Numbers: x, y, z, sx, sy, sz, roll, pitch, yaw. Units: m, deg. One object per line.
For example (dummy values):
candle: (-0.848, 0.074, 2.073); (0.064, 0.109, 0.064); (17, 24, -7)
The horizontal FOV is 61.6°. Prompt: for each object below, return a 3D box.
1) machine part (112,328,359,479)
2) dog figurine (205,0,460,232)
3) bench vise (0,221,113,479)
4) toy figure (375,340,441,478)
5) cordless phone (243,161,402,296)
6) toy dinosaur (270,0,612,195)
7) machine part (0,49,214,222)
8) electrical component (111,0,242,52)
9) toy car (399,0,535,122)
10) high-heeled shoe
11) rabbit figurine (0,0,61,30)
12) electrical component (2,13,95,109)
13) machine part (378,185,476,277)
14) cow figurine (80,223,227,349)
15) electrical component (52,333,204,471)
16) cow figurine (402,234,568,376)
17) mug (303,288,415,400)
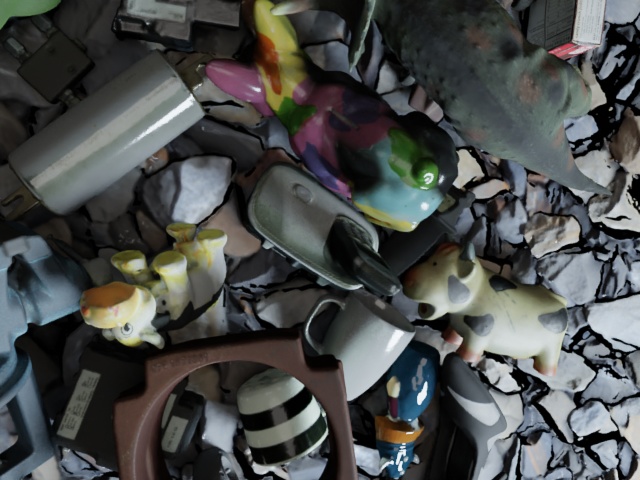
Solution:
machine part: (-0.070, 0.186, 0.485); (0.202, 0.087, 0.201); (-8, 87, -1)
dog figurine: (0.007, -0.117, 0.500); (0.219, 0.192, 0.108); (35, 96, -28)
bench vise: (-0.271, 0.112, 0.454); (0.223, 0.129, 0.240); (-35, 127, -50)
toy figure: (0.097, 0.193, 0.611); (0.064, 0.058, 0.154); (14, 99, -6)
cordless phone: (-0.001, -0.002, 0.503); (0.146, 0.184, 0.088); (35, 94, -13)
toy dinosaur: (0.128, -0.145, 0.453); (0.405, 0.131, 0.192); (40, 44, -5)
machine part: (-0.197, -0.101, 0.507); (0.243, 0.079, 0.079); (-39, 102, -4)
electrical component: (-0.137, -0.225, 0.518); (0.119, 0.048, 0.074); (2, 97, -12)
toy car: (0.161, -0.225, 0.576); (0.089, 0.053, 0.202); (29, 90, -16)
high-heeled shoe: (0.137, 0.248, 0.603); (0.145, 0.086, 0.248); (-32, 114, -15)
rabbit figurine: (-0.301, -0.237, 0.453); (0.159, 0.121, 0.170); (-6, 83, -32)
electrical component: (-0.251, -0.167, 0.516); (0.063, 0.021, 0.094); (-45, 102, -4)
machine part: (0.101, -0.009, 0.583); (0.139, 0.084, 0.039); (-49, 126, 6)
cow figurine: (-0.148, 0.053, 0.496); (0.068, 0.167, 0.098); (9, 115, 21)
electrical component: (-0.192, 0.172, 0.551); (0.134, 0.058, 0.115); (24, 94, -13)
cow figurine: (0.185, 0.068, 0.600); (0.195, 0.085, 0.127); (14, 100, -10)
mug: (0.031, 0.112, 0.577); (0.109, 0.081, 0.107); (27, 100, -18)
